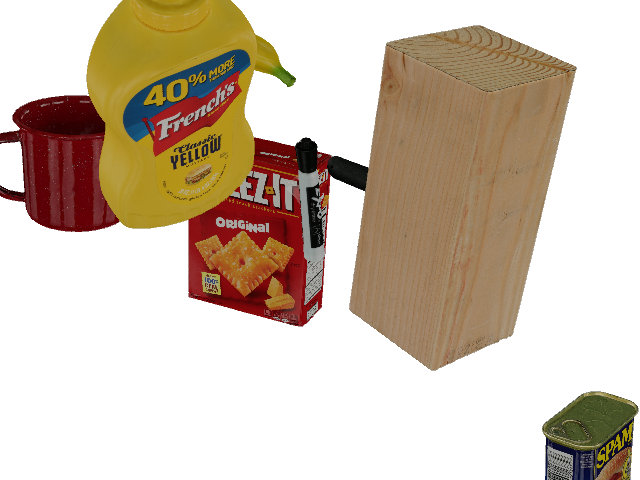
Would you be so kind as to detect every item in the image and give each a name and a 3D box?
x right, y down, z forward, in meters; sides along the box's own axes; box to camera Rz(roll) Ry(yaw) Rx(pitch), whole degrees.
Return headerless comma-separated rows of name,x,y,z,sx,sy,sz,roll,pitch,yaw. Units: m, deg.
wood block,0.091,-0.029,0.726,0.090,0.206,0.091,-18,38,-36
can of meat,0.248,0.200,0.984,0.058,0.084,0.101,14,26,39
mug,-0.198,-0.057,0.818,0.117,0.081,0.093,-5,28,-19
clamp,0.116,-0.046,1.205,0.164,0.210,0.036,-15,-37,-27
banana,-0.120,-0.186,1.082,0.197,0.070,0.037,-8,-39,-29
cracker box,-0.079,-0.014,1.312,0.164,0.214,0.072,14,30,20
mustard bottle,-0.081,-0.087,0.596,0.096,0.058,0.192,-25,-28,-20
marker,-0.009,-0.035,0.922,0.020,0.121,0.020,-3,36,2
